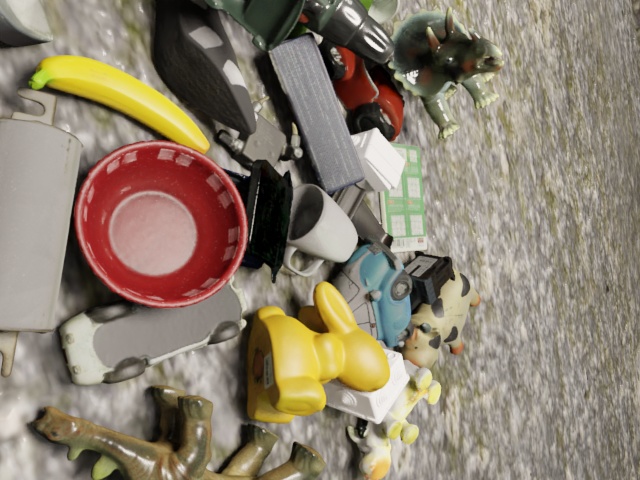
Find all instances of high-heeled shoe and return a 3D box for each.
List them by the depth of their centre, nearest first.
[{"bbox_3d":[-0.124,-0.247,0.601,0.248,0.086,0.145,54,50,-23],"label":"high-heeled shoe"}]

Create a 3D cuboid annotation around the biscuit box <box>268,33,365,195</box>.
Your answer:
[{"bbox_3d":[-0.004,-0.163,0.712,0.063,0.059,0.202,-21,104,1],"label":"biscuit box"}]

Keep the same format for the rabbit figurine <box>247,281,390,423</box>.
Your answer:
[{"bbox_3d":[0.001,0.142,0.655,0.173,0.121,0.162,7,51,-20],"label":"rabbit figurine"}]

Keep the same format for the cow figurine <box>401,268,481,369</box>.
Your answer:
[{"bbox_3d":[0.187,0.127,0.871,0.127,0.086,0.195,55,53,-33],"label":"cow figurine"}]

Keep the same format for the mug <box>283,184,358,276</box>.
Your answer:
[{"bbox_3d":[-0.001,-0.002,0.702,0.107,0.081,0.109,33,73,-45],"label":"mug"}]

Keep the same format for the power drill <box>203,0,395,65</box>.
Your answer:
[{"bbox_3d":[-0.022,-0.260,0.579,0.232,0.086,0.207,40,36,-3],"label":"power drill"}]

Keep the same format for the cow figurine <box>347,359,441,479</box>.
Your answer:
[{"bbox_3d":[0.091,0.248,0.767,0.167,0.098,0.068,-55,130,-12],"label":"cow figurine"}]

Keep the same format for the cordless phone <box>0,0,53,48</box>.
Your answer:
[{"bbox_3d":[-0.247,-0.253,0.479,0.184,0.089,0.146,-33,108,-46],"label":"cordless phone"}]

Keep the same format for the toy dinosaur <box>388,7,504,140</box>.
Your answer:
[{"bbox_3d":[0.190,-0.298,0.872,0.192,0.131,0.405,52,20,-22],"label":"toy dinosaur"}]

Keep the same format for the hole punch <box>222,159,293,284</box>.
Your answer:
[{"bbox_3d":[-0.090,-0.027,0.622,0.115,0.092,0.142,38,53,-66],"label":"hole punch"}]

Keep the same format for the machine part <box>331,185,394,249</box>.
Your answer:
[{"bbox_3d":[0.061,-0.028,0.795,0.138,0.039,0.084,48,50,-29],"label":"machine part"}]

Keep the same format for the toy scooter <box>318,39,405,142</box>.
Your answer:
[{"bbox_3d":[0.074,-0.241,0.808,0.183,0.075,0.135,50,52,-23],"label":"toy scooter"}]

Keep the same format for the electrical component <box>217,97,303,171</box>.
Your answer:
[{"bbox_3d":[-0.070,-0.125,0.667,0.102,0.045,0.078,42,57,-34],"label":"electrical component"}]

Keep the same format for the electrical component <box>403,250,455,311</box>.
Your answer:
[{"bbox_3d":[0.149,0.069,0.844,0.119,0.075,0.047,-33,119,-30],"label":"electrical component"}]

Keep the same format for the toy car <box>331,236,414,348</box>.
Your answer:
[{"bbox_3d":[0.065,0.082,0.747,0.103,0.109,0.161,-19,123,-15],"label":"toy car"}]

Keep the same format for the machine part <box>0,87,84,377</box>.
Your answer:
[{"bbox_3d":[-0.251,-0.010,0.449,0.079,0.079,0.243,15,74,-43],"label":"machine part"}]

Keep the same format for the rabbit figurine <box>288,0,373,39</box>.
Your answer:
[{"bbox_3d":[-0.018,-0.352,0.722,0.170,0.121,0.159,3,91,-27],"label":"rabbit figurine"}]

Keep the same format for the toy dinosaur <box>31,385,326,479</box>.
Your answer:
[{"bbox_3d":[-0.088,0.297,0.567,0.471,0.105,0.198,37,68,-26],"label":"toy dinosaur"}]

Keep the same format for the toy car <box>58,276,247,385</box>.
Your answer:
[{"bbox_3d":[-0.158,0.086,0.549,0.201,0.056,0.073,-15,90,-46],"label":"toy car"}]
